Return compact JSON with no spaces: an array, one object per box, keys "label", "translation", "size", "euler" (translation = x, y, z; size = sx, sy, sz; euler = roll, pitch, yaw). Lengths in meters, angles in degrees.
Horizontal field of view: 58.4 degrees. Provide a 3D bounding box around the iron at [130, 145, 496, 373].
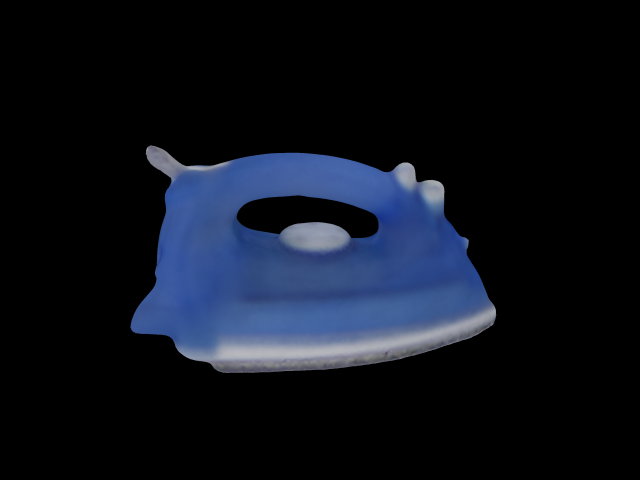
[{"label":"iron","translation":[0.004,0.001,0.400],"size":[0.258,0.141,0.118],"euler":[-2,24,-5]}]
